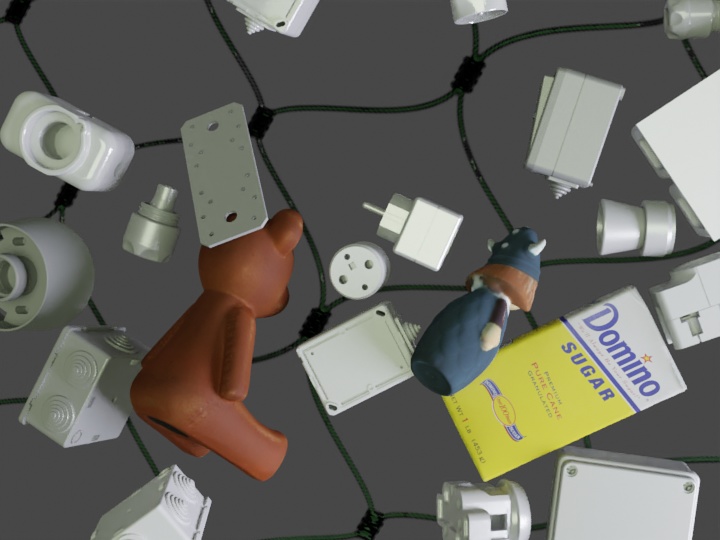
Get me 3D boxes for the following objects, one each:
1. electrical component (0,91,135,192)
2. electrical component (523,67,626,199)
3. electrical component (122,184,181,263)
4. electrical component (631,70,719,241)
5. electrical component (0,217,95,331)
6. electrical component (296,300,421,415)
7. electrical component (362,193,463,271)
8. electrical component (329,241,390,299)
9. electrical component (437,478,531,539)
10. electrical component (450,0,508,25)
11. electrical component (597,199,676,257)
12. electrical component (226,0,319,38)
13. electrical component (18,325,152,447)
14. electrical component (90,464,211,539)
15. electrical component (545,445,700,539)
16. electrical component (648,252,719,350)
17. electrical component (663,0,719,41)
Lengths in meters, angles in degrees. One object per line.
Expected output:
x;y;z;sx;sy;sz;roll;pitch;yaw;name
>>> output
-0.243;-0.106;0.890;0.095;0.059;0.053;28;96;4;electrical component
0.160;-0.105;0.841;0.061;0.062;0.096;19;95;5;electrical component
-0.169;-0.040;0.893;0.043;0.043;0.062;21;94;5;electrical component
0.317;-0.118;0.823;0.186;0.060;0.105;-34;89;7;electrical component
-0.285;0.005;0.912;0.099;0.064;0.099;1;94;20;electrical component
0.007;0.066;0.870;0.096;0.061;0.061;-27;90;7;electrical component
0.038;-0.037;0.858;0.077;0.066;0.047;24;96;5;electrical component
0.000;0.000;0.870;0.045;0.055;0.045;0;93;7;electrical component
0.101;0.198;0.863;0.057;0.078;0.058;-1;91;-15;electrical component
0.106;-0.241;0.848;0.079;0.044;0.077;-11;92;7;electrical component
0.217;-0.033;0.848;0.055;0.045;0.045;2;94;6;electrical component
-0.064;-0.232;0.864;0.062;0.061;0.096;32;102;4;electrical component
-0.218;0.095;0.880;0.048;0.100;0.099;30;96;17;electrical component
-0.176;0.214;0.882;0.100;0.099;0.048;-36;101;7;electrical component
0.205;0.203;0.857;0.109;0.056;0.108;7;94;6;electrical component
0.278;0.019;0.840;0.089;0.050;0.055;-20;91;8;electrical component
0.270;-0.197;0.837;0.061;0.035;0.035;-1;93;4;electrical component
